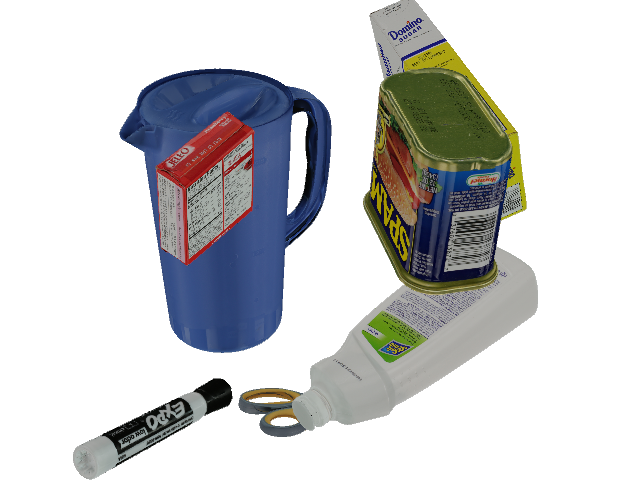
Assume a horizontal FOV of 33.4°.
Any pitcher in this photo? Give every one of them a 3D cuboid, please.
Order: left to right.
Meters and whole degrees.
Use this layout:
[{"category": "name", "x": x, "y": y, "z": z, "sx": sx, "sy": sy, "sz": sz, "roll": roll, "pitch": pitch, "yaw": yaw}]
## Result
[{"category": "pitcher", "x": -0.080, "y": -0.025, "z": 0.965, "sx": 0.149, "sy": 0.243, "sz": 0.144, "roll": 10, "pitch": 34, "yaw": 16}]

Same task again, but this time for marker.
[{"category": "marker", "x": -0.090, "y": 0.103, "z": 0.605, "sx": 0.020, "sy": 0.020, "sz": 0.120, "roll": 0, "pitch": 12, "yaw": 34}]

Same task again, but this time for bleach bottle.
[{"category": "bleach bottle", "x": 0.075, "y": 0.087, "z": 0.942, "sx": 0.250, "sy": 0.068, "sz": 0.103, "roll": -30, "pitch": 37, "yaw": -28}]

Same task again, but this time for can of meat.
[{"category": "can of meat", "x": 0.063, "y": -0.035, "z": 0.584, "sx": 0.057, "sy": 0.084, "sz": 0.102, "roll": -7, "pitch": 39, "yaw": -13}]

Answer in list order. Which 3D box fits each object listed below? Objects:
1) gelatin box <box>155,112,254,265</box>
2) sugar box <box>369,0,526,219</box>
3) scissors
[{"category": "gelatin box", "x": -0.081, "y": -0.036, "z": 0.753, "sx": 0.030, "sy": 0.089, "sz": 0.073, "roll": 33, "pitch": 55, "yaw": 21}, {"category": "sugar box", "x": 0.098, "y": -0.102, "z": 0.828, "sx": 0.048, "sy": 0.176, "sz": 0.093, "roll": -23, "pitch": -38, "yaw": -3}, {"category": "scissors", "x": 0.009, "y": 0.190, "z": 1.201, "sx": 0.201, "sy": 0.016, "sz": 0.096, "roll": 2, "pitch": 23, "yaw": -10}]
